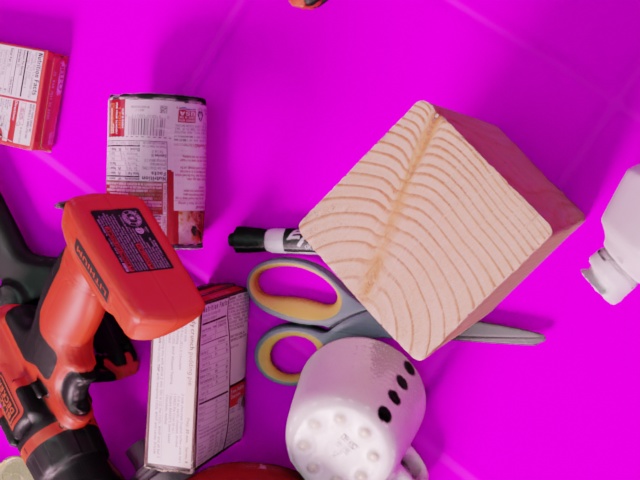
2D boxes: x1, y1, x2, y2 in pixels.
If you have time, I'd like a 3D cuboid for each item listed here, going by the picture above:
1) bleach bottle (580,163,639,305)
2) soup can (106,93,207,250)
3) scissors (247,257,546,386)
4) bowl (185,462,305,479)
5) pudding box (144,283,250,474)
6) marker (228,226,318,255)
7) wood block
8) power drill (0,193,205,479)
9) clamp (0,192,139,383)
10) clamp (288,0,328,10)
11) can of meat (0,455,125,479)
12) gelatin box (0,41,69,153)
[{"bbox_3d":[0.254,-0.050,0.594,0.251,0.068,0.103,-44,44,16],"label":"bleach bottle"},{"bbox_3d":[-0.111,-0.046,0.724,0.069,0.068,0.102,3,93,18],"label":"soup can"},{"bbox_3d":[0.038,0.072,0.708,0.202,0.016,0.096,20,100,16],"label":"scissors"},{"bbox_3d":[-0.042,0.189,0.692,0.162,0.162,0.055,-8,50,18],"label":"bowl"},{"bbox_3d":[-0.080,0.088,0.708,0.039,0.090,0.113,3,94,17],"label":"pudding box"},{"bbox_3d":[-0.005,0.001,0.716,0.121,0.020,0.020,1,93,19],"label":"marker"},{"bbox_3d":[0.078,-0.009,0.591,0.091,0.205,0.090,-46,79,15],"label":"wood block"},{"bbox_3d":[-0.144,0.078,0.665,0.184,0.057,0.188,55,127,24],"label":"power drill"},{"bbox_3d":[-0.229,0.051,0.783,0.210,0.036,0.165,36,103,11],"label":"clamp"},{"bbox_3d":[0.027,-0.229,0.684,0.120,0.039,0.171,17,104,21],"label":"clamp"},{"bbox_3d":[-0.175,0.191,0.748,0.057,0.083,0.102,-46,79,15],"label":"can of meat"},{"bbox_3d":[-0.233,-0.108,0.780,0.089,0.030,0.073,12,95,17],"label":"gelatin box"}]
